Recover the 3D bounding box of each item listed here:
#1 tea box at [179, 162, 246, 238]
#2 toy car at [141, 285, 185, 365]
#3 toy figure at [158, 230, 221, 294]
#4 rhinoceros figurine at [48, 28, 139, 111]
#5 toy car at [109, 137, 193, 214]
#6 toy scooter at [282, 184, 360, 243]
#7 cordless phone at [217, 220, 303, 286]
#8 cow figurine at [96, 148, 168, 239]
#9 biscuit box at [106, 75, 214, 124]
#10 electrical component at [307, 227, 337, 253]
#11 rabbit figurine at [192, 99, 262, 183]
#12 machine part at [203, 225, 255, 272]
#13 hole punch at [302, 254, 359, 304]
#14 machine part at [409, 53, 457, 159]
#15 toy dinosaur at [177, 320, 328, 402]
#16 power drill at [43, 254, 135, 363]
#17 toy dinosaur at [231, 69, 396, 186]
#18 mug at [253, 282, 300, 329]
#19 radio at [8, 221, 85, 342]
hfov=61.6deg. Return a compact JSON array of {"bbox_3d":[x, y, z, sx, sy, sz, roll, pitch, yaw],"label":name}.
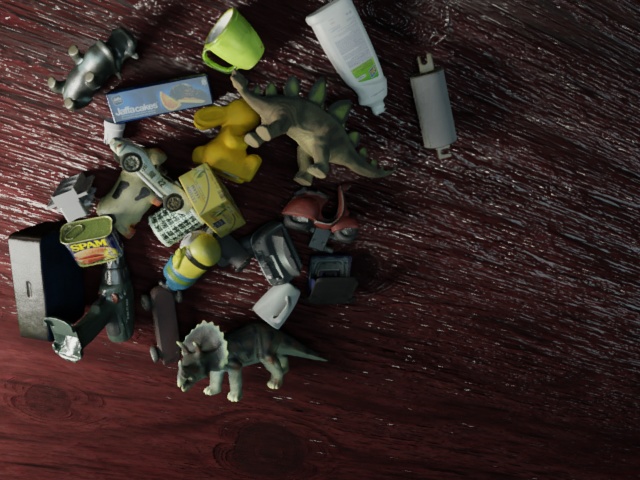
[{"bbox_3d":[-0.220,-0.079,1.116,0.068,0.169,0.098,-30,73,-2],"label":"tea box"},{"bbox_3d":[-0.361,0.197,1.255,0.089,0.053,0.201,-16,116,-31],"label":"toy car"},{"bbox_3d":[-0.284,0.051,1.179,0.089,0.082,0.180,28,124,-18],"label":"toy figure"},{"bbox_3d":[-0.423,-0.321,1.020,0.190,0.112,0.073,-41,87,16],"label":"rhinoceros figurine"},{"bbox_3d":[-0.328,-0.125,1.049,0.056,0.074,0.201,-45,128,-7],"label":"toy car"},{"bbox_3d":[0.009,-0.075,1.238,0.184,0.075,0.135,14,83,-6],"label":"toy scooter"},{"bbox_3d":[-0.145,0.049,1.254,0.184,0.089,0.146,-20,115,5],"label":"cordless phone"},{"bbox_3d":[-0.389,-0.113,1.120,0.127,0.086,0.195,38,98,-30],"label":"cow figurine"},{"bbox_3d":[-0.320,-0.286,1.083,0.203,0.059,0.062,-14,113,-9],"label":"biscuit box"},{"bbox_3d":[-0.003,-0.004,1.292,0.094,0.021,0.063,19,104,-21],"label":"electrical component"},{"bbox_3d":[-0.189,-0.221,1.130,0.162,0.122,0.173,25,88,-12],"label":"rabbit figurine"},{"bbox_3d":[-0.215,0.017,1.207,0.139,0.039,0.084,34,99,12],"label":"machine part"},{"bbox_3d":[0.025,0.096,1.311,0.142,0.092,0.115,-2,141,-17],"label":"hole punch"},{"bbox_3d":[0.258,-0.298,1.221,0.079,0.079,0.243,-21,114,-7],"label":"machine part"},{"bbox_3d":[-0.168,0.264,1.292,0.405,0.131,0.192,-13,105,-33],"label":"toy dinosaur"},{"bbox_3d":[-0.477,0.140,1.136,0.086,0.207,0.231,6,118,14],"label":"power drill"},{"bbox_3d":[-0.001,-0.220,1.133,0.471,0.105,0.198,34,69,-37],"label":"toy dinosaur"},{"bbox_3d":[-0.096,0.149,1.283,0.080,0.110,0.107,39,84,-17],"label":"mug"},{"bbox_3d":[-0.559,0.080,1.112,0.073,0.131,0.229,9,110,8],"label":"radio"}]
